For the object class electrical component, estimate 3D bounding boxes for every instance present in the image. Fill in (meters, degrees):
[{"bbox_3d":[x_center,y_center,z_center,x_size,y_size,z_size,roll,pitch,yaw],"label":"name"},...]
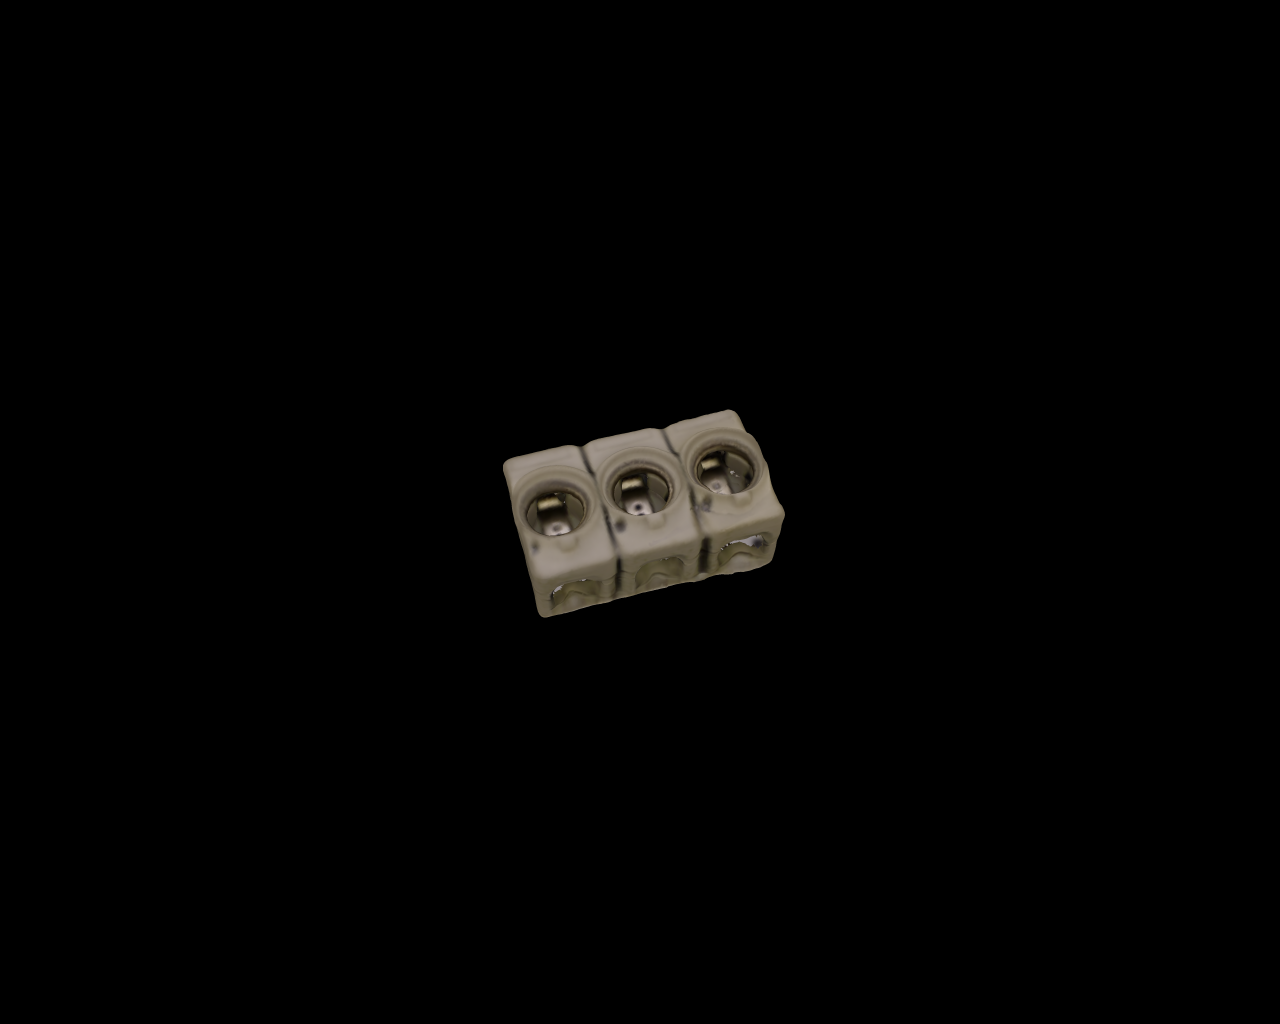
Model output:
[{"bbox_3d":[0.001,-0.003,0.650,0.150,0.089,0.061,-14,-32,-9],"label":"electrical component"}]
